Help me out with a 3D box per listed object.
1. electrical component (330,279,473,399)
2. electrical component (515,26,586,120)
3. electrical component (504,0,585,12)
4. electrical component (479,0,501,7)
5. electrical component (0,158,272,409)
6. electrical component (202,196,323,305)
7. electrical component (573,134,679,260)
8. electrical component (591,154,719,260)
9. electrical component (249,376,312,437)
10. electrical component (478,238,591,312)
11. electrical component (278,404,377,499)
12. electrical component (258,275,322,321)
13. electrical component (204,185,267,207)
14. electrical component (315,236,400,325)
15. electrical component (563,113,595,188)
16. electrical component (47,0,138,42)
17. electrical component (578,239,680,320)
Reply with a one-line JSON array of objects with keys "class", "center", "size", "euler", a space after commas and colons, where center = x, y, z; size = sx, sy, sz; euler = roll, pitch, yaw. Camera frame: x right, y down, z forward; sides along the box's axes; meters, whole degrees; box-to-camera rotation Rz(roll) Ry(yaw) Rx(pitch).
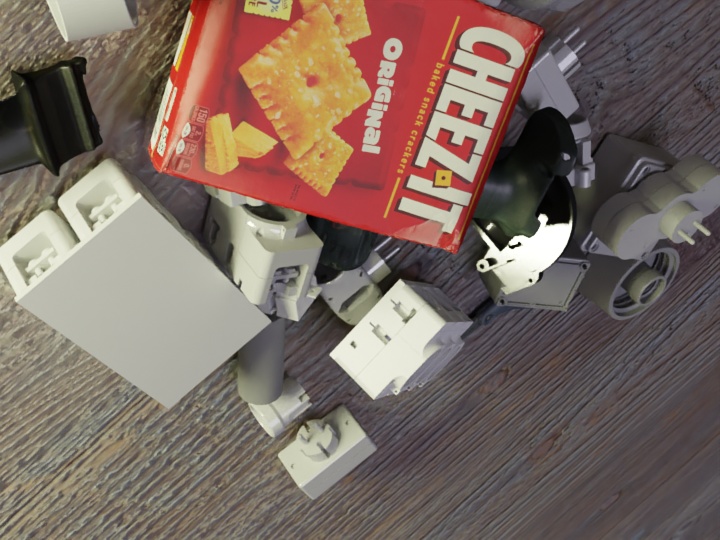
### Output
[{"class": "electrical component", "center": [0.044, 0.063, 0.959], "size": [0.089, 0.062, 0.150], "euler": [-47, 168, 8]}, {"class": "electrical component", "center": [0.155, -0.168, 0.886], "size": [0.076, 0.047, 0.083], "euler": [-43, 142, 3]}, {"class": "electrical component", "center": [0.139, -0.229, 0.787], "size": [0.051, 0.080, 0.080], "euler": [-4, 130, -45]}, {"class": "electrical component", "center": [0.058, -0.206, 0.766], "size": [0.083, 0.047, 0.075], "euler": [5, 124, -43]}, {"class": "electrical component", "center": [-0.161, 0.012, 0.783], "size": [0.105, 0.060, 0.186], "euler": [-40, 142, -1]}, {"class": "electrical component", "center": [-0.072, -0.026, 0.797], "size": [0.050, 0.089, 0.055], "euler": [-8, 132, -35]}, {"class": "electrical component", "center": [0.265, -0.070, 1.068], "size": [0.109, 0.056, 0.108], "euler": [6, 123, -43]}, {"class": "electrical component", "center": [0.293, -0.050, 1.002], "size": [0.138, 0.073, 0.052], "euler": [-27, 140, -17]}, {"class": "electrical component", "center": [-0.073, 0.124, 0.987], "size": [0.046, 0.040, 0.040], "euler": [-36, 143, -16]}, {"class": "electrical component", "center": [0.171, -0.004, 1.033], "size": [0.096, 0.061, 0.061], "euler": [6, 125, -22]}, {"class": "electrical component", "center": [-0.038, 0.171, 1.054], "size": [0.083, 0.047, 0.075], "euler": [-38, 142, -4]}, {"class": "electrical component", "center": [-0.064, 0.004, 0.864], "size": [0.048, 0.066, 0.055], "euler": [-55, 149, -45]}, {"class": "electrical component", "center": [-0.087, -0.080, 0.757], "size": [0.048, 0.066, 0.055], "euler": [-18, 117, -27]}, {"class": "electrical component", "center": [0.000, 0.000, 0.921], "size": [0.079, 0.043, 0.077], "euler": [-39, 142, 0]}, {"class": "electrical component", "center": [0.181, -0.108, 0.960], "size": [0.048, 0.066, 0.055], "euler": [-18, 118, -27]}, {"class": "electrical component", "center": [-0.150, -0.175, 0.581], "size": [0.064, 0.099, 0.099], "euler": [-22, 139, -13]}, {"class": "electrical component", "center": [0.297, 0.005, 1.166], "size": [0.108, 0.060, 0.108], "euler": [-23, 139, -22]}]
